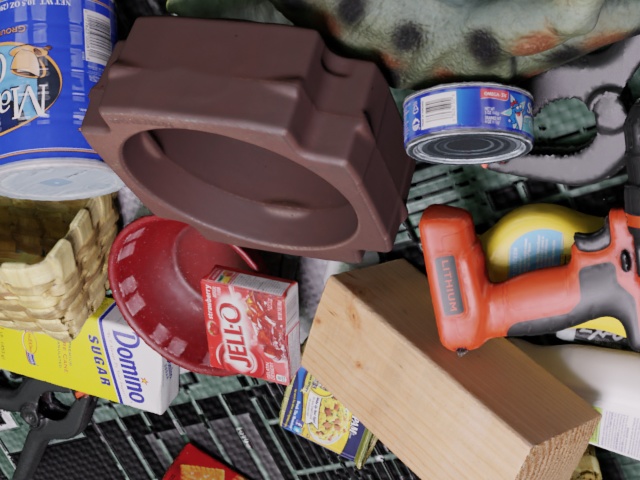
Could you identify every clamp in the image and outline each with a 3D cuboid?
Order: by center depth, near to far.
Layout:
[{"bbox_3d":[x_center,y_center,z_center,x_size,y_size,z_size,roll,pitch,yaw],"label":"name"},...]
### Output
[{"bbox_3d":[0.200,-0.103,0.723,0.210,0.036,0.164,-14,105,29],"label":"clamp"},{"bbox_3d":[-0.283,0.183,1.085,0.172,0.039,0.120,-17,110,30],"label":"clamp"}]

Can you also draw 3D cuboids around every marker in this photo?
[{"bbox_3d":[0.217,0.075,0.826,0.121,0.020,0.020,13,121,17],"label":"marker"}]

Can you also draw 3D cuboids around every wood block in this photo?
[{"bbox_3d":[0.091,0.111,0.799,0.206,0.090,0.090,39,125,34],"label":"wood block"}]

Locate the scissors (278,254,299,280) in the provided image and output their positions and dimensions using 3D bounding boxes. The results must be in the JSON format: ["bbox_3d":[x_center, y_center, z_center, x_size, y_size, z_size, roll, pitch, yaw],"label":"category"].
[{"bbox_3d":[-0.006,0.001,0.879,0.096,0.016,0.202,9,120,24],"label":"scissors"}]

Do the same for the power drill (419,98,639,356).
[{"bbox_3d":[0.166,0.003,0.722,0.188,0.057,0.184,-6,101,23],"label":"power drill"}]

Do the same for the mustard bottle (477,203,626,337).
[{"bbox_3d":[0.179,0.022,0.788,0.192,0.058,0.096,5,118,20],"label":"mustard bottle"}]

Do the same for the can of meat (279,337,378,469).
[{"bbox_3d":[0.017,0.135,0.922,0.084,0.057,0.102,23,123,12],"label":"can of meat"}]

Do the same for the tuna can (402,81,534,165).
[{"bbox_3d":[0.097,-0.075,0.699,0.086,0.086,0.034,-5,79,25],"label":"tuna can"}]

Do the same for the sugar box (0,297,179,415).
[{"bbox_3d":[-0.220,0.098,1.008,0.176,0.048,0.093,14,121,17],"label":"sugar box"}]

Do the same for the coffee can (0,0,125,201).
[{"bbox_3d":[-0.199,-0.109,0.797,0.103,0.102,0.140,-10,79,27],"label":"coffee can"}]

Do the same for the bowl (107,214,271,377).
[{"bbox_3d":[-0.099,0.036,0.912,0.162,0.055,0.162,13,125,19],"label":"bowl"}]

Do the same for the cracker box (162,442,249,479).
[{"bbox_3d":[-0.083,0.323,1.058,0.214,0.072,0.164,32,125,3],"label":"cracker box"}]

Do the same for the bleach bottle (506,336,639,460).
[{"bbox_3d":[0.225,0.120,0.810,0.251,0.068,0.102,14,142,21],"label":"bleach bottle"}]

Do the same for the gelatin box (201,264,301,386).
[{"bbox_3d":[-0.054,0.069,0.853,0.073,0.030,0.089,12,124,20],"label":"gelatin box"}]
